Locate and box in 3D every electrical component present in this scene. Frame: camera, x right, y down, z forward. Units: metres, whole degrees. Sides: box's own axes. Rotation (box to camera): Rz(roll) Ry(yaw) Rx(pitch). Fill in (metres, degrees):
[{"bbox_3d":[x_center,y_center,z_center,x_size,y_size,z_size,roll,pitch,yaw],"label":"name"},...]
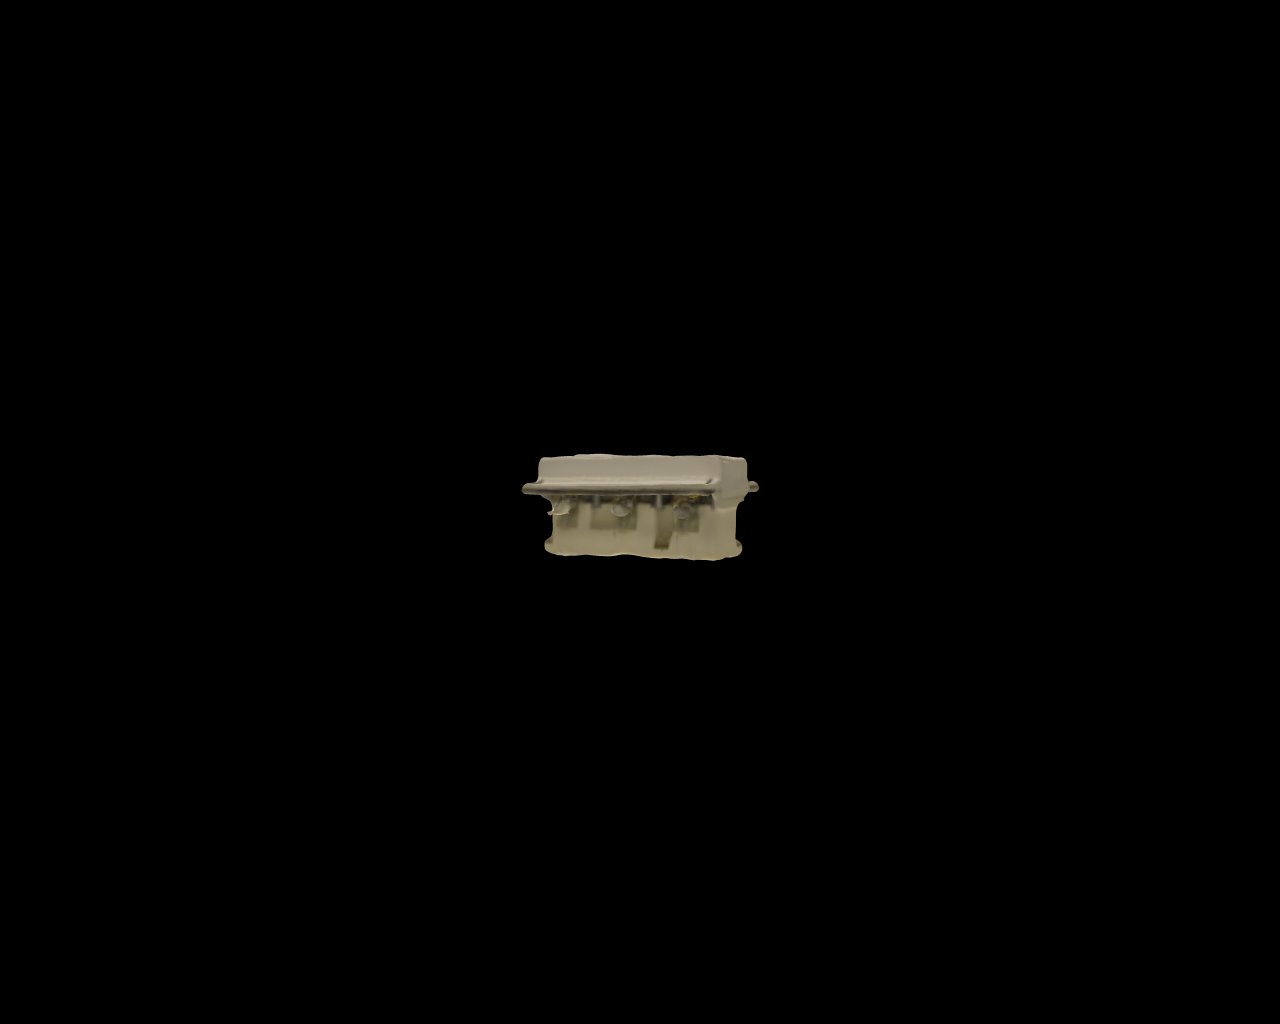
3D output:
[{"bbox_3d":[0.001,-0.003,0.650,0.121,0.063,0.079,2,4,27],"label":"electrical component"}]
